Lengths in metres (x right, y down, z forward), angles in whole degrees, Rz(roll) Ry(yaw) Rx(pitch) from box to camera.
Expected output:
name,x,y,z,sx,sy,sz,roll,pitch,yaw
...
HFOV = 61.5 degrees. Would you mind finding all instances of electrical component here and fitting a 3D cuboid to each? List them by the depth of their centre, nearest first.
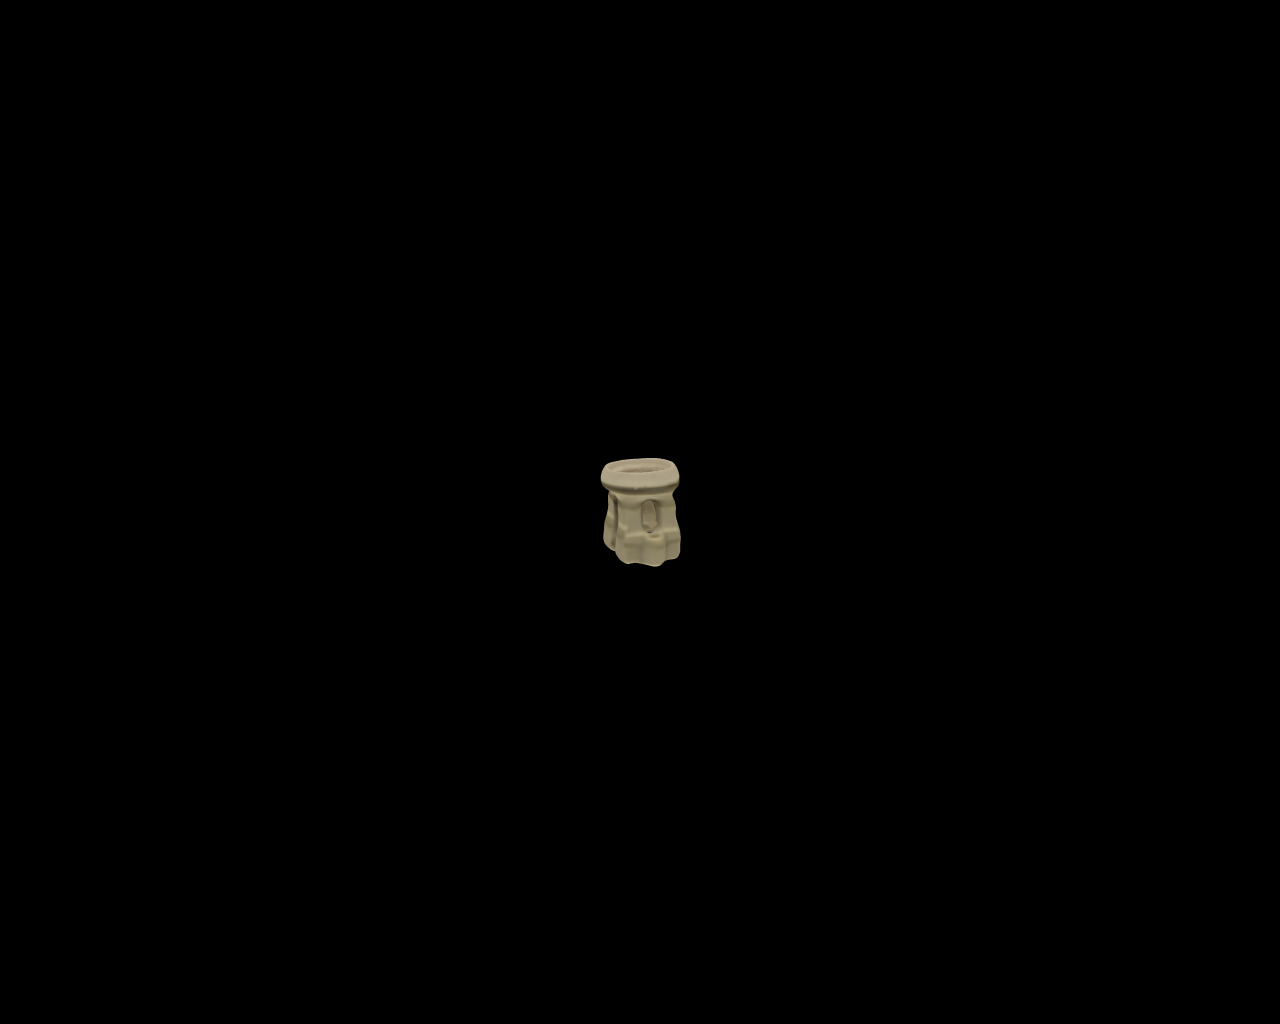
name,x,y,z,sx,sy,sz,roll,pitch,yaw
electrical component,0.001,-0.003,0.650,0.048,0.055,0.066,-6,17,-19
